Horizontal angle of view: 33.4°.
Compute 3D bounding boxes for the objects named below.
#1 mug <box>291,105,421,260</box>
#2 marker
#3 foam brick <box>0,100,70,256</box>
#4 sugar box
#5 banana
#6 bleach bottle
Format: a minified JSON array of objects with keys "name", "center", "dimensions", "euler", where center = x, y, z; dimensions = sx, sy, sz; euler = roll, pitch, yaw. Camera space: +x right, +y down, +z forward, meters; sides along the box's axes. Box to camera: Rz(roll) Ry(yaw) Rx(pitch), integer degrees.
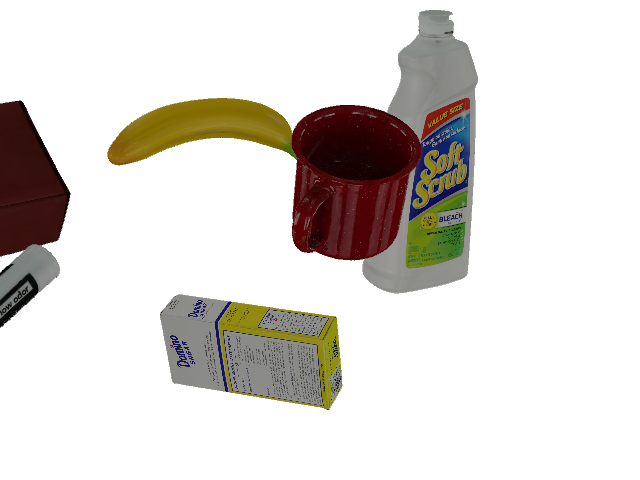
[{"name":"mug","center":[0.016,-0.033,0.776],"dimensions":[0.093,0.081,0.117],"euler":[25,45,19]},{"name":"marker","center":[-0.158,0.044,0.457],"dimensions":[0.020,0.020,0.121],"euler":[0,36,38]},{"name":"foam brick","center":[-0.194,-0.037,0.651],"dimensions":[0.051,0.078,0.053],"euler":[-17,-28,-32]},{"name":"sugar box","center":[-0.069,0.111,1.074],"dimensions":[0.176,0.093,0.048],"euler":[9,35,20]},{"name":"banana","center":[-0.106,-0.103,0.996],"dimensions":[0.197,0.070,0.037],"euler":[-4,-41,-25]},{"name":"bleach bottle","center":[0.093,-0.082,0.979],"dimensions":[0.102,0.251,0.068],"euler":[-10,24,-26]}]
